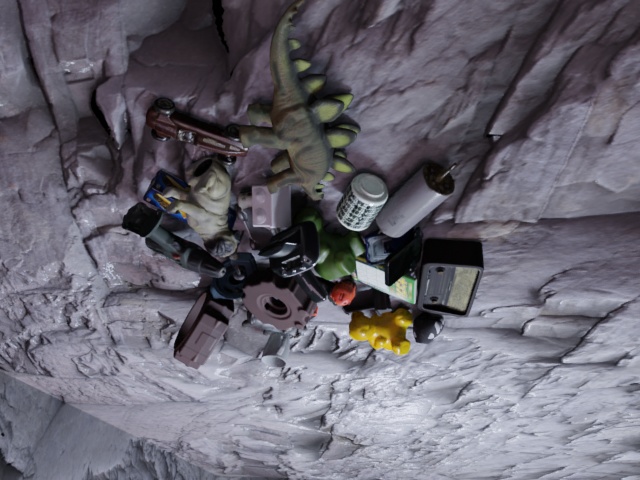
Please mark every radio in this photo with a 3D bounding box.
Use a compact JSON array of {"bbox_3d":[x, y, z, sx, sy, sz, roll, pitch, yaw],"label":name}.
[{"bbox_3d":[0.298,0.092,1.256,0.131,0.073,0.229,6,143,9],"label":"radio"}]

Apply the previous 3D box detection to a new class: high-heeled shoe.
[{"bbox_3d":[0.284,0.260,1.427,0.086,0.145,0.248,1,141,16],"label":"high-heeled shoe"}]

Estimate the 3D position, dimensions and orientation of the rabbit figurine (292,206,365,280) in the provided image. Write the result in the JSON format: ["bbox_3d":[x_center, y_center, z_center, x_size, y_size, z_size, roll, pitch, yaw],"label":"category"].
[{"bbox_3d":[-0.002,-0.004,1.211,0.159,0.121,0.170,-18,116,44],"label":"rabbit figurine"}]

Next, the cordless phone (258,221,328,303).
[{"bbox_3d":[-0.028,0.059,1.149,0.147,0.089,0.184,-23,109,48],"label":"cordless phone"}]

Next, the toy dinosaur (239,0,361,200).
[{"bbox_3d":[-0.034,-0.202,0.940,0.199,0.105,0.470,-6,150,11],"label":"toy dinosaur"}]

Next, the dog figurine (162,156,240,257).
[{"bbox_3d":[-0.213,-0.068,1.142,0.172,0.121,0.190,-35,128,13],"label":"dog figurine"}]

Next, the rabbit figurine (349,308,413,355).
[{"bbox_3d":[0.144,0.233,1.451,0.173,0.121,0.163,9,180,-38],"label":"rabbit figurine"}]

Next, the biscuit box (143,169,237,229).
[{"bbox_3d":[-0.289,-0.075,1.212,0.202,0.059,0.063,30,140,-23],"label":"biscuit box"}]

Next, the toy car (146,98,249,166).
[{"bbox_3d":[-0.237,-0.202,1.035,0.202,0.053,0.089,21,140,-10],"label":"toy car"}]

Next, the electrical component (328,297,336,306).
[{"bbox_3d":[0.045,0.148,1.448,0.063,0.021,0.093,-4,141,22],"label":"electrical component"}]

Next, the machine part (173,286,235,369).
[{"bbox_3d":[-0.326,0.239,1.501,0.087,0.201,0.201,31,95,-15],"label":"machine part"}]

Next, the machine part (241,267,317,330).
[{"bbox_3d":[-0.100,0.141,1.265,0.180,0.056,0.179,14,136,14],"label":"machine part"}]

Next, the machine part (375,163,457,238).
[{"bbox_3d":[0.184,-0.075,1.061,0.079,0.079,0.243,25,142,-17],"label":"machine part"}]

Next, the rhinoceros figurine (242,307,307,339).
[{"bbox_3d":[-0.124,0.222,1.484,0.190,0.073,0.112,25,151,-34],"label":"rhinoceros figurine"}]

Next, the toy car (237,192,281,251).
[{"bbox_3d":[-0.134,-0.036,1.226,0.074,0.056,0.201,-3,143,9],"label":"toy car"}]

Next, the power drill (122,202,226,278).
[{"bbox_3d":[-0.345,0.002,1.255,0.232,0.086,0.207,21,168,31],"label":"power drill"}]

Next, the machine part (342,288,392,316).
[{"bbox_3d":[0.119,0.161,1.397,0.139,0.084,0.039,-11,164,23],"label":"machine part"}]

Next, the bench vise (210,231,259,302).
[{"bbox_3d":[-0.177,0.093,1.361,0.224,0.129,0.240,5,147,6],"label":"bench vise"}]

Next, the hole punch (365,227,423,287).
[{"bbox_3d":[0.163,0.023,1.197,0.092,0.116,0.142,42,155,36],"label":"hole punch"}]

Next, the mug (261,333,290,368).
[{"bbox_3d":[-0.130,0.325,1.665,0.081,0.107,0.109,17,140,-9],"label":"mug"}]
